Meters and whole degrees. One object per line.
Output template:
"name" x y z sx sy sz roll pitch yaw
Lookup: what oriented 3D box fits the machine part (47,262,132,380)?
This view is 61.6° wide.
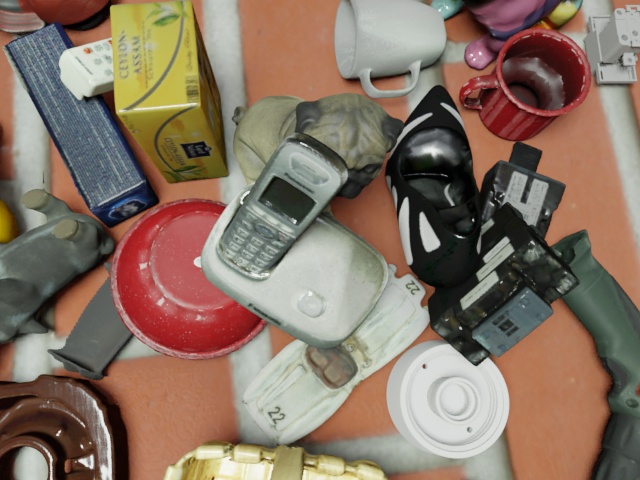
"machine part" -0.191 0.070 0.516 0.084 0.039 0.139 38 78 1

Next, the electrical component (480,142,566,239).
"electrical component" 0.206 -0.049 0.549 0.075 0.047 0.119 25 80 3

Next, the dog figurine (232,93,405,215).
"dog figurine" -0.019 -0.097 0.479 0.172 0.190 0.121 24 78 5

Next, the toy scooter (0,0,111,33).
"toy scooter" -0.310 -0.263 0.534 0.184 0.135 0.075 -11 77 -5

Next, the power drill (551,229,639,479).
"power drill" 0.268 0.107 0.501 0.232 0.086 0.207 -43 79 -11

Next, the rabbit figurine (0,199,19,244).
"rabbit figurine" -0.342 -0.054 0.494 0.122 0.162 0.173 -33 99 -20

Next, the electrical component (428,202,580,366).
"electrical component" 0.151 0.040 0.464 0.058 0.134 0.115 39 112 -8

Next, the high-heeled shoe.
"high-heeled shoe" 0.111 -0.071 0.492 0.086 0.145 0.248 5 70 1

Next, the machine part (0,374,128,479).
"machine part" -0.257 0.205 0.475 0.179 0.056 0.179 1 77 -3

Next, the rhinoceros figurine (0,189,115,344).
"rhinoceros figurine" -0.280 0.042 0.485 0.073 0.112 0.190 37 70 21

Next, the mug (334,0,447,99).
"mug" 0.078 -0.203 0.563 0.107 0.080 0.109 -8 73 -12

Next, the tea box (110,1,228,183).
"tea box" -0.131 -0.125 0.492 0.068 0.169 0.098 -6 77 -5

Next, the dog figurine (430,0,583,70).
"dog figurine" 0.201 -0.267 0.510 0.192 0.219 0.108 -25 83 -6

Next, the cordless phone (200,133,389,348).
"cordless phone" 0.000 0.000 0.409 0.146 0.184 0.089 34 56 -7

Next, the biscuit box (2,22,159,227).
"biscuit box" -0.238 -0.114 0.542 0.063 0.059 0.202 -29 80 -9

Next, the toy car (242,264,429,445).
"toy car" 0.020 0.104 0.504 0.202 0.056 0.073 -40 81 -9
